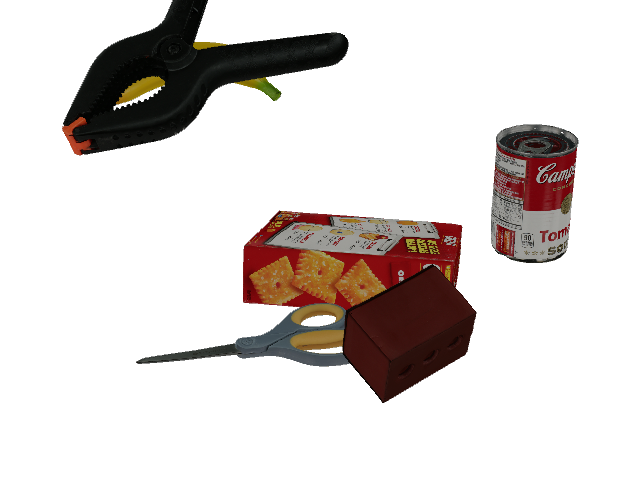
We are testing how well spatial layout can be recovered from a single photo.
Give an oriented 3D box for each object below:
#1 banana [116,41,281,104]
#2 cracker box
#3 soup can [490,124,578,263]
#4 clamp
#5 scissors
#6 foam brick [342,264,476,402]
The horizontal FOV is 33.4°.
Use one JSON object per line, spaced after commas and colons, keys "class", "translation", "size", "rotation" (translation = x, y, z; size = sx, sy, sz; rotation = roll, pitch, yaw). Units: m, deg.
{"class": "banana", "translation": [-0.135, -0.170, 1.077], "size": [0.197, 0.070, 0.037], "rotation": [-8, -39, -29]}
{"class": "cracker box", "translation": [0.039, 0.024, 1.139], "size": [0.214, 0.072, 0.164], "rotation": [5, 15, 9]}
{"class": "soup can", "translation": [0.182, -0.040, 0.915], "size": [0.068, 0.102, 0.068], "rotation": [-1, 27, 0]}
{"class": "clamp", "translation": [-0.094, -0.129, 0.788], "size": [0.165, 0.209, 0.036], "rotation": [35, -21, 25]}
{"class": "scissors", "translation": [-0.056, 0.085, 0.953], "size": [0.202, 0.016, 0.096], "rotation": [1, 28, 2]}
{"class": "foam brick", "translation": [0.061, 0.064, 0.739], "size": [0.078, 0.053, 0.051], "rotation": [-27, 55, -23]}
